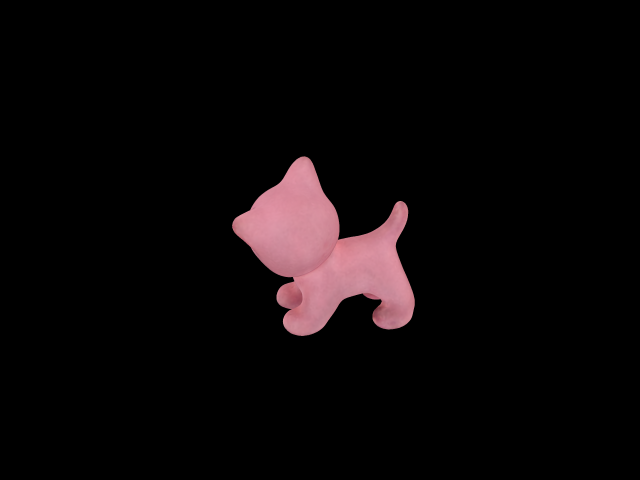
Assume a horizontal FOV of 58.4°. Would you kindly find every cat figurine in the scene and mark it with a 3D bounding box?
[{"bbox_3d":[0.004,0.001,0.400,0.128,0.118,0.067,-5,24,-10],"label":"cat figurine"}]
